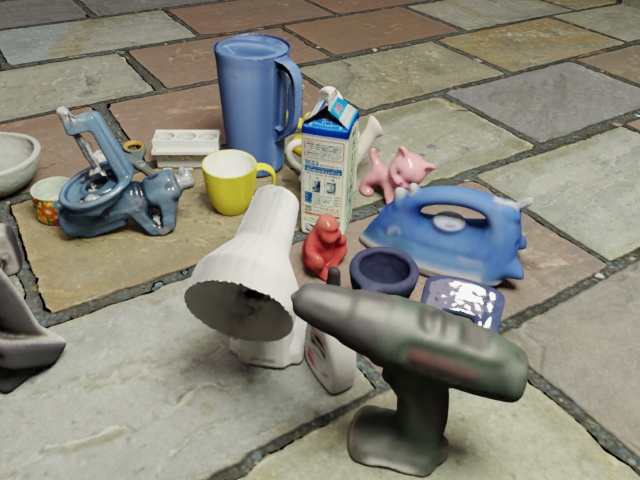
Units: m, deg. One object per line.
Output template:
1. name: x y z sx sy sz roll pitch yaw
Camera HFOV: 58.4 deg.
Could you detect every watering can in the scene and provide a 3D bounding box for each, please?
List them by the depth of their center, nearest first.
1. watering can: 0.026 -0.179 1.015 0.173 0.194 0.100 -29 47 -34

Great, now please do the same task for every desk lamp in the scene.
1. desk lamp: -0.069 0.056 0.684 0.117 0.214 0.203 8 38 8

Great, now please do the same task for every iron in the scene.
1. iron: 0.188 -0.027 0.867 0.257 0.141 0.119 12 38 13

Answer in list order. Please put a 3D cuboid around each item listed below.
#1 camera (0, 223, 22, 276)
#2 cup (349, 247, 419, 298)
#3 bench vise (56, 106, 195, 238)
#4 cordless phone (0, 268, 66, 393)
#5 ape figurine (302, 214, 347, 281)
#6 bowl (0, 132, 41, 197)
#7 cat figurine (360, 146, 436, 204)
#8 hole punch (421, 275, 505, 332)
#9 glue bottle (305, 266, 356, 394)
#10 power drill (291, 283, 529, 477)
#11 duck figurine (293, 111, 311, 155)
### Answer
1. camera: -0.495 0.037 0.780 0.143 0.101 0.136 -12 39 -18
2. cup: 0.077 0.077 0.762 0.091 0.095 0.118 18 40 20
3. bench vise: -0.311 -0.111 0.886 0.208 0.220 0.121 -19 42 -25
4. cordless phone: -0.389 0.073 0.667 0.147 0.185 0.094 17 39 18
5. ape figurine: 0.008 0.003 0.859 0.078 0.092 0.076 -19 42 -26
6. bowl: -0.572 -0.122 1.006 0.167 0.075 0.167 2 37 -1
7. cat figurine: 0.135 -0.121 1.008 0.127 0.118 0.067 30 45 32
8. hole punch: 0.175 0.110 0.727 0.108 0.091 0.101 13 38 13
9. glue bottle: 0.012 0.098 0.666 0.037 0.173 0.078 -21 43 -27
10. power drill: 0.081 0.143 0.581 0.229 0.208 0.075 8 38 8
11. duck figurine: -0.007 -0.215 1.151 0.104 0.086 0.078 17 40 19
